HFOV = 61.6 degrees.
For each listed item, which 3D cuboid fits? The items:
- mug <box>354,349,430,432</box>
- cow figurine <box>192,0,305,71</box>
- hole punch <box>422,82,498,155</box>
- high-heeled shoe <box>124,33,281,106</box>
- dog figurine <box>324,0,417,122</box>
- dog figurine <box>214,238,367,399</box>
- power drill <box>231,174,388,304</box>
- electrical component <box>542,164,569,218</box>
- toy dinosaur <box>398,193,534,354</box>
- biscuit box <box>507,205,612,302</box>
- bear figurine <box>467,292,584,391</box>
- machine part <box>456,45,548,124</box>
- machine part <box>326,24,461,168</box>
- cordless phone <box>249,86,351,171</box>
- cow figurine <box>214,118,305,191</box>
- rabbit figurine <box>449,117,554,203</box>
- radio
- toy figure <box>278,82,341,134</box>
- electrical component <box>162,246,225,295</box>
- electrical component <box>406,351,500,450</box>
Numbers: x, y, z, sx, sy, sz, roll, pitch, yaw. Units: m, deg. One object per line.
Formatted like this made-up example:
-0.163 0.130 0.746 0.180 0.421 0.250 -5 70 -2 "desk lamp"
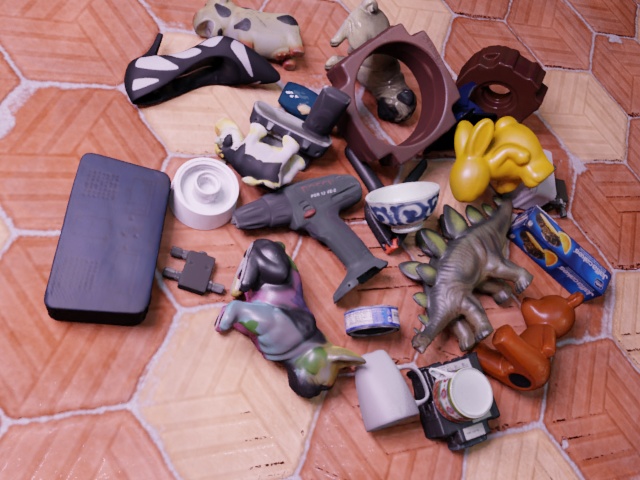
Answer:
0.102 0.217 0.801 0.110 0.080 0.107 -20 68 -3 "mug"
-0.131 -0.384 0.972 0.195 0.085 0.127 0 74 -18 "cow figurine"
0.255 -0.236 1.029 0.116 0.142 0.092 -13 73 -37 "hole punch"
-0.194 -0.265 0.904 0.249 0.086 0.145 12 69 -11 "high-heeled shoe"
0.122 -0.328 0.998 0.191 0.172 0.121 42 71 8 "dog figurine"
-0.033 0.118 0.782 0.219 0.108 0.191 26 68 -13 "dog figurine"
-0.002 -0.003 0.868 0.232 0.086 0.207 -28 72 -30 "power drill"
0.475 -0.102 1.098 0.078 0.045 0.102 13 64 -13 "electrical component"
0.263 0.031 0.932 0.198 0.105 0.471 44 50 7 "toy dinosaur"
0.457 0.028 1.027 0.203 0.063 0.059 42 62 1 "biscuit box"
0.355 0.149 0.907 0.132 0.120 0.196 36 59 1 "bear figurine"
0.355 -0.297 1.068 0.179 0.179 0.056 30 63 -6 "machine part"
0.121 -0.243 0.921 0.201 0.087 0.201 -39 105 -13 "machine part"
-0.035 -0.204 0.874 0.146 0.184 0.089 26 66 -9 "cordless phone"
-0.117 -0.135 0.866 0.168 0.068 0.098 24 63 23 "cow figurine"
0.298 -0.135 0.941 0.173 0.122 0.162 -31 109 -13 "rabbit figurine"
-0.292 0.001 0.757 0.131 0.073 0.229 10 67 -17 "radio"
0.001 -0.233 0.972 0.154 0.058 0.064 26 63 -12 "toy figure"
-0.184 0.047 0.804 0.094 0.021 0.063 20 62 -11 "electrical component"
0.211 0.254 0.843 0.115 0.058 0.134 -8 71 -21 "electrical component"
